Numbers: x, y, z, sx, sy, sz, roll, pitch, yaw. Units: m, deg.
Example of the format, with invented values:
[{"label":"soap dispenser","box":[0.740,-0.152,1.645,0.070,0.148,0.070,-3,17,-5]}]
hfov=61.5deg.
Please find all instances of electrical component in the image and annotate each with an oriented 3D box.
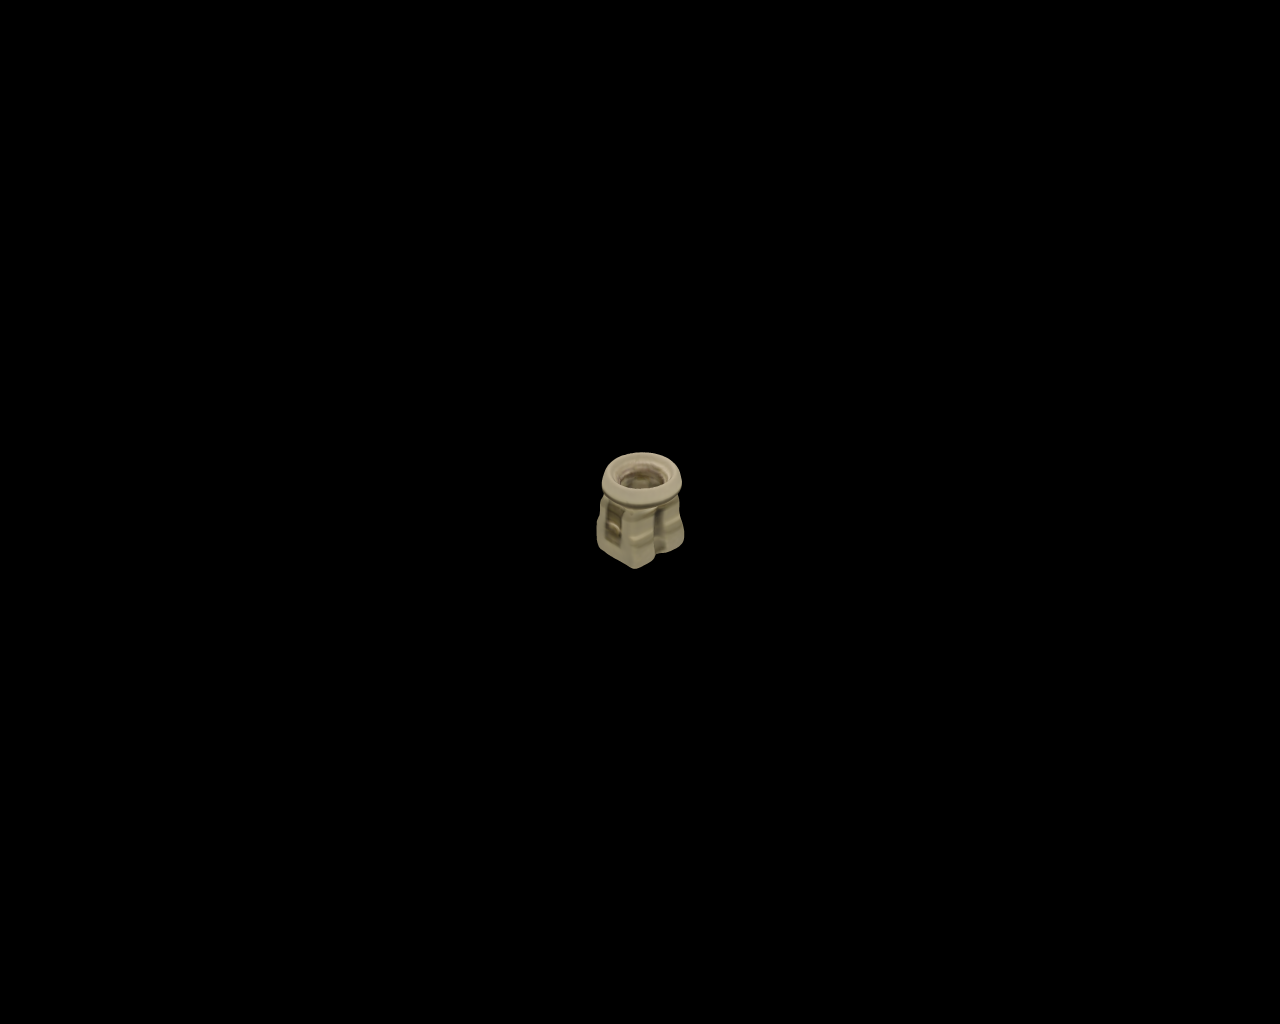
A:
[{"label":"electrical component","box":[0.001,-0.003,0.650,0.066,0.055,0.048,-27,42,-36]}]
